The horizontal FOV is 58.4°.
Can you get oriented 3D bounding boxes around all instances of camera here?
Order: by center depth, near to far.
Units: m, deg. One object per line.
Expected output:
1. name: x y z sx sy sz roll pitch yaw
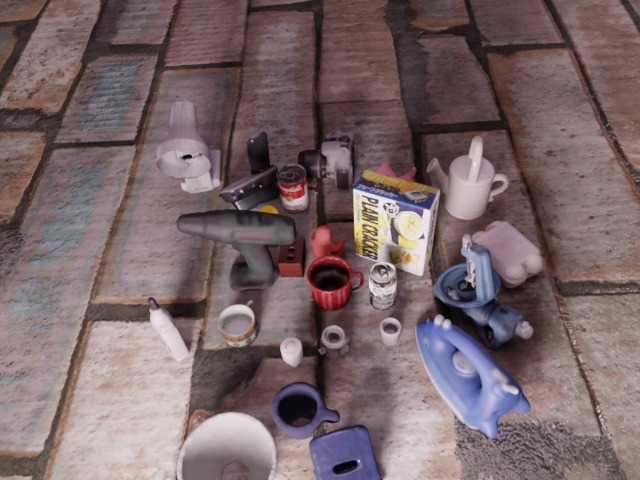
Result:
1. camera: 0.017 -0.207 1.409 0.136 0.101 0.143 1 51 5

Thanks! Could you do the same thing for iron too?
1. iron: 0.257 0.212 1.023 0.119 0.141 0.257 -29 55 -18

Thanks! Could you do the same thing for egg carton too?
1. egg carton: 0.391 0.029 1.209 0.107 0.069 0.150 -29 55 -18

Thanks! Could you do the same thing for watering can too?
1. watering can: 0.328 -0.143 1.273 0.173 0.194 0.101 -9 51 -3

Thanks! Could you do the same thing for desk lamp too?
1. desk lamp: -0.309 -0.209 1.363 0.118 0.214 0.203 -6 51 -1

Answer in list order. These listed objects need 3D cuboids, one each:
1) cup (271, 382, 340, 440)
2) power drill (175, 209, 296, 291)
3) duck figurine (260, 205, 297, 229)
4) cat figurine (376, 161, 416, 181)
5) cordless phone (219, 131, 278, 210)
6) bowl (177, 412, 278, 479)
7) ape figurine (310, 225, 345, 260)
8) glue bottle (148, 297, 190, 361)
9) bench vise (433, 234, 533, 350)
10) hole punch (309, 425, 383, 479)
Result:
1. cup: -0.021 0.309 0.996 0.117 0.095 0.092 8 52 11
2. power drill: -0.159 0.016 1.172 0.229 0.209 0.075 -6 51 0
3. duck figurine: -0.106 -0.040 1.293 0.104 0.086 0.077 8 52 11
4. cat figurine: 0.167 -0.134 1.327 0.128 0.118 0.067 -17 52 -9
5. cordless phone: -0.172 -0.167 1.336 0.148 0.185 0.094 -33 56 -20
6. bowl: -0.149 0.381 0.960 0.167 0.075 0.167 -2 51 3
7. ape figurine: 0.011 0.004 1.243 0.077 0.092 0.076 25 57 23
8. glue bottle: -0.295 0.161 1.087 0.037 0.173 0.078 -35 56 -22
9. bench vise: 0.313 0.088 1.069 0.206 0.220 0.122 23 56 22
10. hole punch: 0.043 0.370 0.943 0.109 0.091 0.101 -14 51 -7
